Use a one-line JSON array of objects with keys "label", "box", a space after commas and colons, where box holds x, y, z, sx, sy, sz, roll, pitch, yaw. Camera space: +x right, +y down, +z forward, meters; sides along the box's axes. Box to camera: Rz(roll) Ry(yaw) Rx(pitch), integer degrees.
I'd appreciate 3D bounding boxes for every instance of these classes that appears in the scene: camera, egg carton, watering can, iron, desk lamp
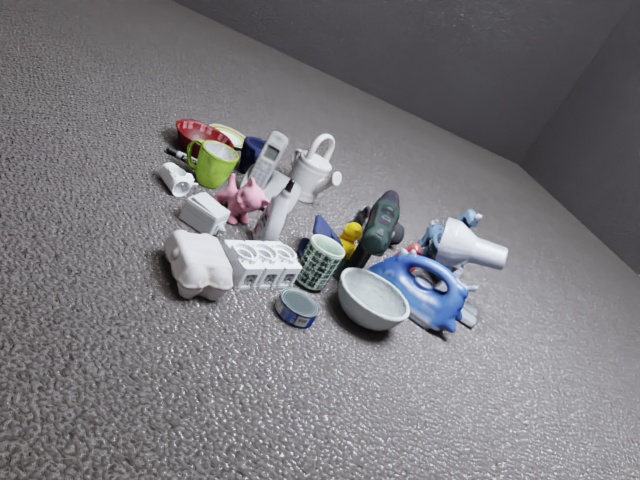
[{"label": "camera", "box": [0.174, -0.030, 1.575, 0.137, 0.100, 0.143, 17, 28, -27]}, {"label": "egg carton", "box": [-0.223, 0.043, 1.038, 0.108, 0.069, 0.150, 9, 32, -38]}, {"label": "watering can", "box": [-0.011, -0.203, 1.586, 0.172, 0.194, 0.101, 34, 25, 8]}, {"label": "iron", "box": [0.239, 0.099, 1.355, 0.258, 0.141, 0.119, 36, 25, 12]}, {"label": "desk lamp", "box": [0.360, 0.074, 1.450, 0.203, 0.213, 0.118, 33, 25, 6]}]

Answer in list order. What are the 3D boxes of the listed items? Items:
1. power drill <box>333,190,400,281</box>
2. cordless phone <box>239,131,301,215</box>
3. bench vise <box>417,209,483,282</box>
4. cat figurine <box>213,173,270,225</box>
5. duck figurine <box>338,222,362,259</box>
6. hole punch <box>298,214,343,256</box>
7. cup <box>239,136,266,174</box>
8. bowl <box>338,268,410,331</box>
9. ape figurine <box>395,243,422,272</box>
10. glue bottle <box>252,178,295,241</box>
[{"label": "power drill", "box": [0.113, 0.000, 1.323, 0.075, 0.208, 0.230, 29, 25, -3]}, {"label": "cordless phone", "box": [-0.104, -0.164, 1.422, 0.148, 0.185, 0.094, 27, 25, -7]}, {"label": "bench vise", "box": [0.354, -0.015, 1.603, 0.122, 0.219, 0.206, 10, 32, -37]}, {"label": "cat figurine", "box": [-0.175, -0.099, 1.302, 0.067, 0.117, 0.127, -3, 40, -50]}, {"label": "duck figurine", "box": [0.074, -0.002, 1.431, 0.078, 0.086, 0.104, 22, 26, -17]}, {"label": "hole punch", "box": [0.012, 0.005, 1.344, 0.101, 0.091, 0.108, 26, 25, -9]}, {"label": "cup", "box": [-0.179, -0.214, 1.543, 0.092, 0.095, 0.117, 23, 25, -14]}, {"label": "bowl", "box": [0.102, 0.138, 1.212, 0.168, 0.074, 0.167, 25, 25, -12]}, {"label": "ape figurine", "box": [0.233, 0.048, 1.504, 0.078, 0.092, 0.076, 11, 31, -36]}, {"label": "glue bottle", "box": [-0.096, -0.061, 1.251, 0.037, 0.173, 0.078, 14, 29, -30]}]
